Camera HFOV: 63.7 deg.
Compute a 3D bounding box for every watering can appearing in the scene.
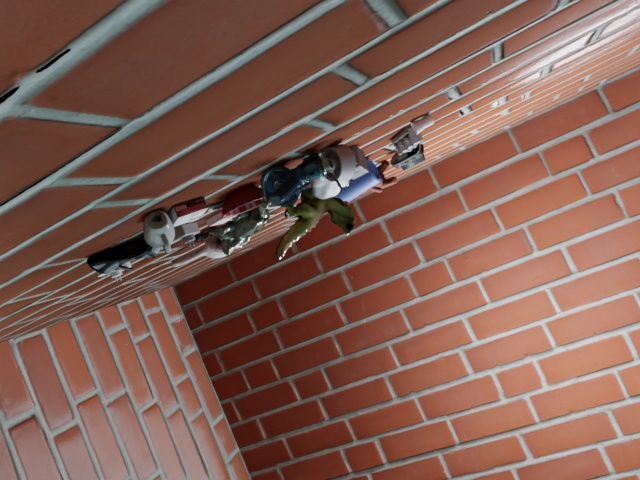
[{"bbox_3d":[-0.462,0.033,2.215,0.351,0.104,0.222,-24,177,-26],"label":"watering can"}]

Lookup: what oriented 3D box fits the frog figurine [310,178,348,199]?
[{"bbox_3d":[0.037,-0.200,1.699,0.137,0.123,0.158,3,174,-35],"label":"frog figurine"}]

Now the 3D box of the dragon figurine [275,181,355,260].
[{"bbox_3d":[0.005,-0.089,1.778,0.243,0.418,0.120,14,156,0],"label":"dragon figurine"}]
